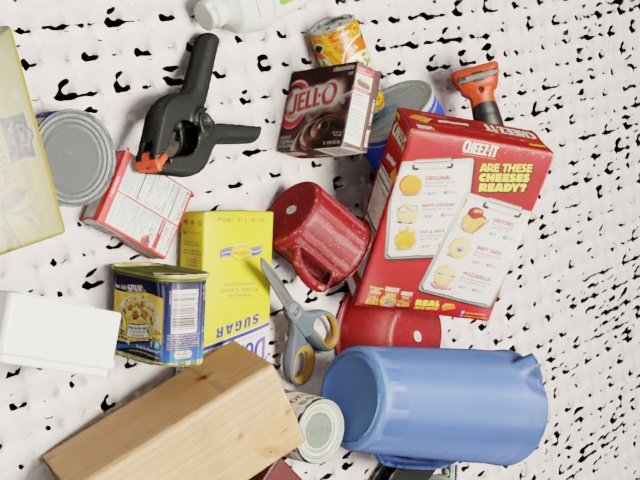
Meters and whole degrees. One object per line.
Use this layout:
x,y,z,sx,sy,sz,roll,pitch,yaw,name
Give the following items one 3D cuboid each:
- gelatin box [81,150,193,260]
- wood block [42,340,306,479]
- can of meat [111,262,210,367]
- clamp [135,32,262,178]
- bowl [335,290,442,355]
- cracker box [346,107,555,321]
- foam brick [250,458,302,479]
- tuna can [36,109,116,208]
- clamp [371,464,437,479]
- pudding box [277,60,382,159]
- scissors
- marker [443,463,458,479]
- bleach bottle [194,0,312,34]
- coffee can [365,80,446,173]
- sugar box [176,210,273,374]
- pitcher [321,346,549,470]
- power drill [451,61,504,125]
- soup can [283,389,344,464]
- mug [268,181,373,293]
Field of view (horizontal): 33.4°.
-0.169,-0.032,0.995,0.089,0.030,0.073,34,69,-41,gelatin box
-0.131,0.189,0.968,0.205,0.091,0.090,-31,114,-21,wood block
-0.147,0.067,0.973,0.057,0.102,0.084,-1,96,-43,can of meat
-0.122,-0.122,1.014,0.171,0.039,0.120,-44,114,-52,clamp
0.092,0.110,1.237,0.161,0.055,0.162,-4,96,-44,bowl
0.134,-0.024,1.151,0.164,0.072,0.214,8,117,-17,cracker box
-0.066,0.245,1.079,0.053,0.078,0.051,-55,127,-24,foam brick
-0.224,-0.072,0.936,0.085,0.034,0.086,-4,95,-44,tuna can
0.085,0.245,1.251,0.209,0.036,0.164,-18,107,-42,clamp
0.008,-0.132,1.100,0.039,0.114,0.090,15,82,-39,pudding box
-0.034,0.092,1.105,0.201,0.016,0.096,38,76,-57,scissors
0.164,0.299,1.343,0.020,0.020,0.121,1,92,-44,marker
-0.034,-0.289,1.087,0.250,0.068,0.102,-40,118,-32,bleach bottle
0.110,-0.095,1.207,0.102,0.103,0.140,-52,125,-28,coffee can
-0.094,0.059,1.061,0.093,0.048,0.176,-2,93,-44,sugar box
0.117,0.184,1.159,0.242,0.145,0.149,10,84,-38,pitcher
0.209,-0.119,1.296,0.184,0.057,0.187,-51,124,-84,power drill
-0.034,0.187,1.088,0.068,0.102,0.068,-3,95,-43,soup can
-0.007,0.001,1.105,0.081,0.093,0.117,40,40,-33,mug
